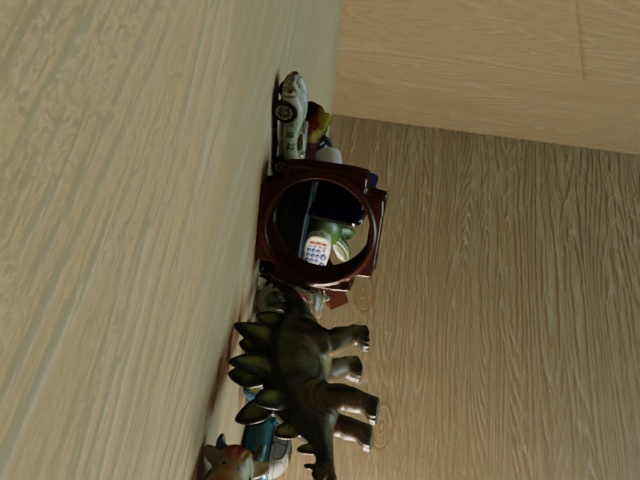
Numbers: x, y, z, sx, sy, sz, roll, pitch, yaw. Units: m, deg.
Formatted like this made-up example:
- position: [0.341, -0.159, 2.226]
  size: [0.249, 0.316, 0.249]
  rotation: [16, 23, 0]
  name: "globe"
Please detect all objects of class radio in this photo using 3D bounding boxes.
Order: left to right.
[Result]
- position: [-0.060, -0.035, 1.047]
  size: [0.131, 0.073, 0.229]
  rotation: [96, 4, -75]
  name: "radio"

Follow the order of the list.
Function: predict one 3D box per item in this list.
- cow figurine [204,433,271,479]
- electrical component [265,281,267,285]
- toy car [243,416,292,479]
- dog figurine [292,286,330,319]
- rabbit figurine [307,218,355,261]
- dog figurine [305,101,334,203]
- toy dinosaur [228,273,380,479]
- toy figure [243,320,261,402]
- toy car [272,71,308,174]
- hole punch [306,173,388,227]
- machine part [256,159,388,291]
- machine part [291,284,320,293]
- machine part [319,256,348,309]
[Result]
- position: [-0.112, 0.326, 0.693]
  size: [0.194, 0.086, 0.127]
  rotation: [89, 14, -64]
  name: "cow figurine"
- position: [-0.095, 0.127, 1.071]
  size: [0.078, 0.045, 0.102]
  rotation: [-83, 180, -83]
  name: "electrical component"
- position: [-0.108, 0.427, 1.098]
  size: [0.162, 0.103, 0.109]
  rotation: [-84, 180, -60]
  name: "toy car"
- position: [-0.060, 0.196, 1.161]
  size: [0.172, 0.121, 0.190]
  rotation: [81, 24, -84]
  name: "dog figurine"
- position: [-0.002, -0.004, 1.177]
  size: [0.170, 0.159, 0.121]
  rotation: [145, -39, -63]
  name: "rabbit figurine"
- position: [-0.019, -0.186, 1.159]
  size: [0.219, 0.109, 0.191]
  rotation: [86, 6, -64]
  name: "dog figurine"
- position: [-0.029, 0.165, 0.770]
  size: [0.472, 0.199, 0.105]
  rotation: [-101, -162, -68]
  name: "toy dinosaur"
- position: [-0.094, 0.223, 0.939]
  size: [0.089, 0.082, 0.180]
  rotation: [-85, -175, -73]
  name: "toy figure"
- position: [-0.049, -0.188, 0.916]
  size: [0.201, 0.056, 0.073]
  rotation: [97, 1, -49]
  name: "toy car"
- position: [0.040, -0.098, 0.973]
  size: [0.116, 0.142, 0.092]
  rotation: [-57, 147, -43]
  name: "hole punch"
- position: [0.001, -0.025, 0.884]
  size: [0.087, 0.202, 0.200]
  rotation: [-66, 164, -72]
  name: "machine part"
- position: [-0.047, 0.130, 1.364]
  size: [0.243, 0.079, 0.079]
  rotation: [-143, -120, -80]
  name: "machine part"
- position: [0.008, 0.086, 1.330]
  size: [0.179, 0.056, 0.179]
  rotation: [62, -4, 8]
  name: "machine part"
